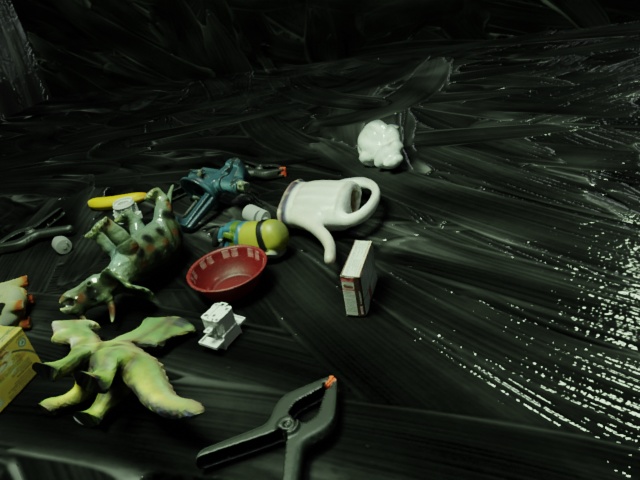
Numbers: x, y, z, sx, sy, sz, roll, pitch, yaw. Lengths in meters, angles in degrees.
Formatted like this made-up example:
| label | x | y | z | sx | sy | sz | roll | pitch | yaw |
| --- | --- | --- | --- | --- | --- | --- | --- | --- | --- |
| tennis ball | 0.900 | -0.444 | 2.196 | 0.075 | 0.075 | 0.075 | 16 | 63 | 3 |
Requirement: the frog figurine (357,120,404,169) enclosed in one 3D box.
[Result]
| label | x | y | z | sx | sy | sz | roll | pitch | yaw |
| --- | --- | --- | --- | --- | --- | --- | --- | --- | --- |
| frog figurine | 0.164 | -0.250 | 1.412 | 0.135 | 0.121 | 0.163 | -35 | 28 | 28 |

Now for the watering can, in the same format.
| label | x | y | z | sx | sy | sz | roll | pitch | yaw |
| --- | --- | --- | --- | --- | --- | --- | --- | --- | --- |
| watering can | 0.003 | -0.057 | 1.137 | 0.224 | 0.102 | 0.355 | 2 | 31 | 25 |

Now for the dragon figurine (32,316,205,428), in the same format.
| label | x | y | z | sx | sy | sz | roll | pitch | yaw |
| --- | --- | --- | --- | --- | --- | --- | --- | --- | --- |
| dragon figurine | -0.304 | 0.185 | 0.843 | 0.410 | 0.120 | 0.247 | 3 | 25 | 22 |
